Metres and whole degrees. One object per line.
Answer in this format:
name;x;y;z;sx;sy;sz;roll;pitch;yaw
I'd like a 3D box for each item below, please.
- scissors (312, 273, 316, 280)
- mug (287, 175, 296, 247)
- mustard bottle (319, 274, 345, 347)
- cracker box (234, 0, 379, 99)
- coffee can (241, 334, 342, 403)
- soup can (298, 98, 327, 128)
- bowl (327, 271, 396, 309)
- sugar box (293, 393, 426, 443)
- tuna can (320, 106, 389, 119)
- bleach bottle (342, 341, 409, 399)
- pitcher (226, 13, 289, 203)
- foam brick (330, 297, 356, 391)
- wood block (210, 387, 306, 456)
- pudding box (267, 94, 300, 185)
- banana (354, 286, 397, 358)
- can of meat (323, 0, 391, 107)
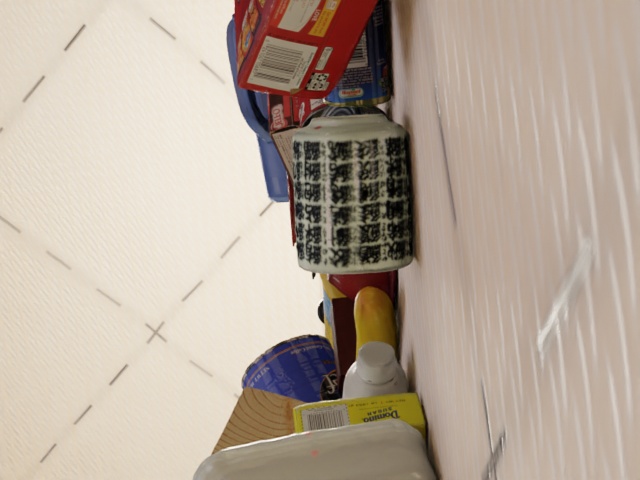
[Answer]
scissors;-0.006;0.001;0.955;0.202;0.016;0.096;87;178;-46
mug;0.006;-0.030;1.218;0.093;0.081;0.117;-101;7;-76
mustard bottle;0.029;0.069;1.119;0.096;0.058;0.192;-99;4;-53
cracker box;-0.005;-0.225;0.697;0.164;0.072;0.213;120;152;-51
coffee can;-0.004;0.179;1.054;0.103;0.102;0.140;88;156;-54
soup can;0.012;-0.136;0.983;0.068;0.068;0.102;88;178;-53
bowl;0.031;-0.010;0.935;0.162;0.055;0.162;174;91;-88
sugar box;0.033;0.200;0.798;0.048;0.093;0.176;-99;3;-64
tuna can;0.022;-0.068;0.848;0.086;0.033;0.086;-39;44;52
bleach bottle;0.043;0.191;0.866;0.102;0.068;0.251;-80;-9;-54
pitcher;-0.034;-0.170;1.307;0.145;0.149;0.243;-158;60;-81
foam brick;0.039;0.096;0.997;0.053;0.051;0.078;92;173;-68
wood block;-0.033;0.235;0.929;0.206;0.090;0.090;88;-159;-43
pudding box;-0.021;-0.106;1.055;0.113;0.039;0.090;63;-161;-50
banana;0.045;0.106;0.907;0.069;0.037;0.198;-70;-15;-54
can of meat;0.022;-0.154;0.821;0.102;0.057;0.084;-100;4;-67
